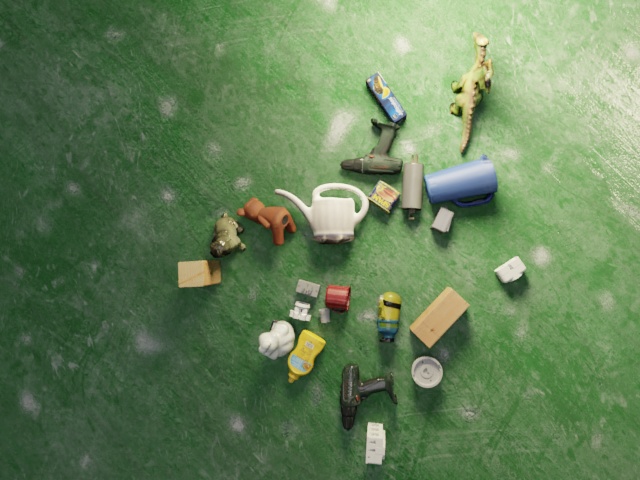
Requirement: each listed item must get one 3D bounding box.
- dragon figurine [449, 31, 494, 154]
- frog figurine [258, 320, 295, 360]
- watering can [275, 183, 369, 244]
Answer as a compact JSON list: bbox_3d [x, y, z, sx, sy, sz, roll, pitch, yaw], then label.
[{"bbox_3d":[0.548,-0.528,1.820,0.122,0.241,0.412,3,84,1],"label":"dragon figurine"},{"bbox_3d":[-0.154,0.362,1.849,0.123,0.159,0.137,28,90,5],"label":"frog figurine"},{"bbox_3d":[0.006,-0.096,1.898,0.347,0.104,0.225,-1,87,4],"label":"watering can"}]
